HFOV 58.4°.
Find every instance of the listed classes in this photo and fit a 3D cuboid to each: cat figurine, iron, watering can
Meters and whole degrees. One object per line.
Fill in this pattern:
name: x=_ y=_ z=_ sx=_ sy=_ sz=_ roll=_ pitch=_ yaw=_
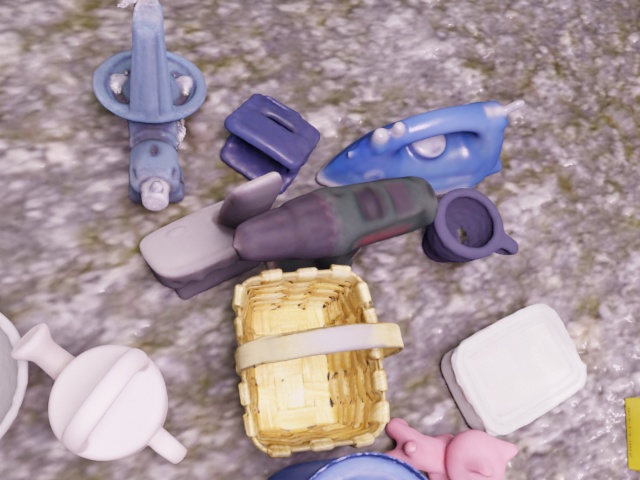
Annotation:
cat figurine: x=0.142 y=0.235 z=0.621 sx=0.128 sy=0.117 sz=0.067 roll=16 pitch=68 yaw=-9
iron: x=0.130 y=-0.125 z=0.733 sx=0.259 sy=0.141 sz=0.118 roll=-13 pitch=75 yaw=-19
watering can: x=-0.197 y=0.144 z=0.518 sx=0.173 sy=0.194 sz=0.101 roll=17 pitch=67 yaw=-9

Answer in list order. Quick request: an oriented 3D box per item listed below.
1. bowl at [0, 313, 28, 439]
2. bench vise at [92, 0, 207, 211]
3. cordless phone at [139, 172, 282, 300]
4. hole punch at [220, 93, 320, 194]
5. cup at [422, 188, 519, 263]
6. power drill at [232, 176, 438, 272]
bowl: x=-0.360 y=0.137 z=0.541 sx=0.168 sy=0.074 sz=0.167 roll=5 pitch=70 yaw=-14
bench vise: x=-0.169 y=-0.146 z=0.615 sx=0.122 sy=0.219 sz=0.207 roll=-21 pitch=77 yaw=-21
cordless phone: x=-0.112 y=-0.016 z=0.603 sx=0.148 sy=0.185 sz=0.094 roll=-30 pitch=81 yaw=-22
hole punch: x=-0.060 y=-0.131 z=0.710 sx=0.108 sy=0.091 sz=0.101 roll=32 pitch=66 yaw=-3
cup: x=0.182 y=-0.002 z=0.729 sx=0.118 sy=0.095 sz=0.092 roll=25 pitch=66 yaw=-5
power drill: x=0.006 y=0.002 z=0.616 sx=0.230 sy=0.208 sz=0.075 roll=-19 pitch=77 yaw=-21
